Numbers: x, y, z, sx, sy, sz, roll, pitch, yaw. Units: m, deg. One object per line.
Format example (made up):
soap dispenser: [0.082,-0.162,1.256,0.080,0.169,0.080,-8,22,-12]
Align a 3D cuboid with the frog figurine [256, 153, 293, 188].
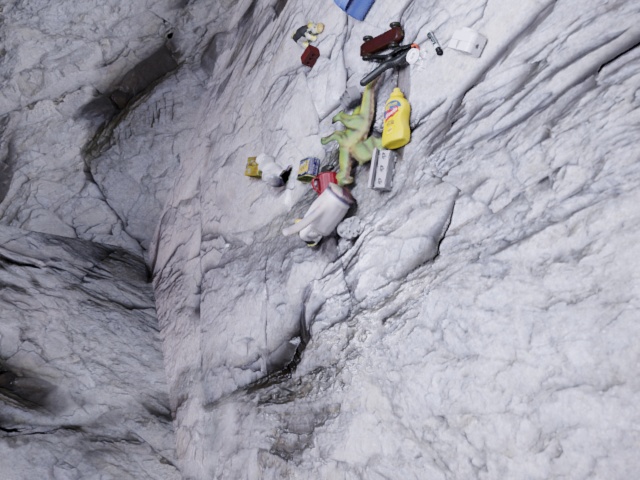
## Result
frog figurine: [-0.211,-0.297,2.206,0.160,0.140,0.120,22,-38,15]

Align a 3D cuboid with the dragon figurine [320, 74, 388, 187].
dragon figurine: [0.151,-0.355,1.722,0.122,0.405,0.247,11,29,-49]

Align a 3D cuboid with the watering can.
watering can: [0.005,-0.084,1.669,0.105,0.223,0.348,40,12,13]
